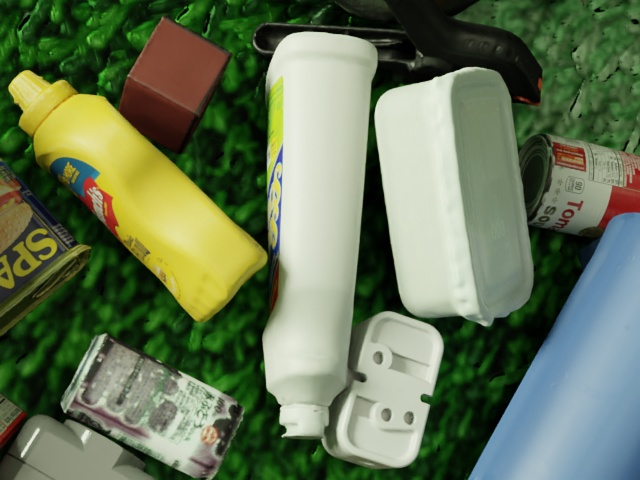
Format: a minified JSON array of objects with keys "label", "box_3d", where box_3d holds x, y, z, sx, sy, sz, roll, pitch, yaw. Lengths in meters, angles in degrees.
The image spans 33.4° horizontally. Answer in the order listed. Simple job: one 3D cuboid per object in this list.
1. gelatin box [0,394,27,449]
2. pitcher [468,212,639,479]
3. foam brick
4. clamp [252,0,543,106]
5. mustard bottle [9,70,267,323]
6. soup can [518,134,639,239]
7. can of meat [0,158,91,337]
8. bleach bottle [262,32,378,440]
[{"label":"gelatin box","box_3d":[-0.222,0.096,0.624,0.089,0.073,0.030,40,93,-5]},{"label":"pitcher","box_3d":[0.199,0.115,0.696,0.145,0.149,0.242,35,78,-1]},{"label":"foam brick","box_3d":[-0.097,-0.101,0.705,0.051,0.078,0.053,28,70,-7]},{"label":"clamp","box_3d":[0.067,-0.133,0.748,0.209,0.165,0.036,15,76,-36]},{"label":"mustard bottle","box_3d":[-0.121,-0.034,0.671,0.191,0.096,0.058,45,71,-2]},{"label":"soup can","box_3d":[0.197,-0.035,0.777,0.102,0.069,0.068,11,74,-13]},{"label":"can of meat","box_3d":[-0.208,0.010,0.659,0.102,0.057,0.084,-42,88,-21]},{"label":"bleach bottle","box_3d":[-0.005,0.001,0.692,0.068,0.103,0.251,5,75,-11]}]
